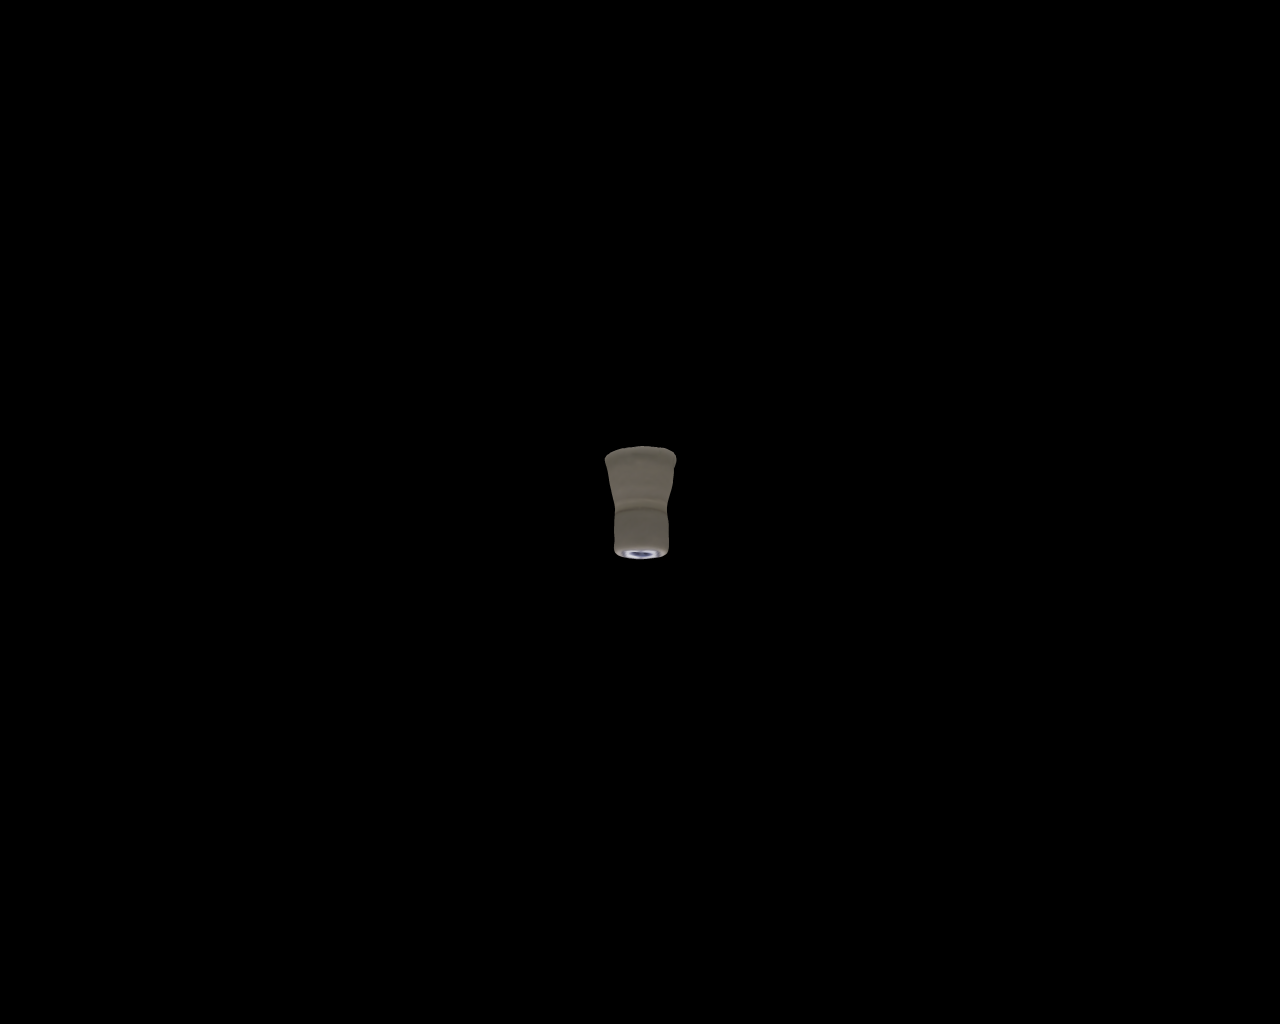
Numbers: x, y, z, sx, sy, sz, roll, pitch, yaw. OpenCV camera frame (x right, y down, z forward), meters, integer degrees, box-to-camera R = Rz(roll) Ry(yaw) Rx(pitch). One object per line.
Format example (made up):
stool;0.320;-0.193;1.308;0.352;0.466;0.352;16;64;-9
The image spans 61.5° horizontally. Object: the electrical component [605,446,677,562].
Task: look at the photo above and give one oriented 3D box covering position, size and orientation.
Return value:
electrical component;0.001;-0.003;0.650;0.044;0.065;0.044;0;-15;0
